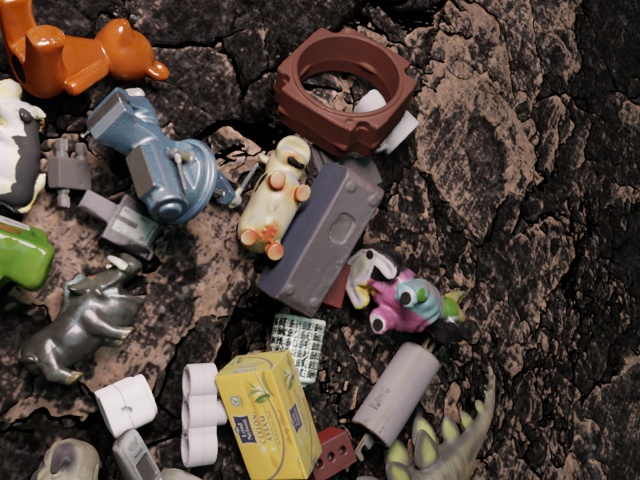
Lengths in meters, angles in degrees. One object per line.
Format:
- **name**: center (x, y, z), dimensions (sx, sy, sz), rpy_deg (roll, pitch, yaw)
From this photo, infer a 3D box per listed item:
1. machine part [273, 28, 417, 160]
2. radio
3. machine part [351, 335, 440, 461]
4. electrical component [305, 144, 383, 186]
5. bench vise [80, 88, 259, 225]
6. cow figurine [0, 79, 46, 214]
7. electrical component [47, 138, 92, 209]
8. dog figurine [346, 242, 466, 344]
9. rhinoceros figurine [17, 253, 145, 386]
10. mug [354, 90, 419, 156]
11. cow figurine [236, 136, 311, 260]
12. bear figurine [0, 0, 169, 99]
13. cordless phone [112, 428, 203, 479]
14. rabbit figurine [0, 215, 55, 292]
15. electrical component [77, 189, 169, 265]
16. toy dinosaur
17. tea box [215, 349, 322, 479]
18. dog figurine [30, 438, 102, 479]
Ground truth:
- **machine part**: center (0.041, -0.249, 0.893), dimensions (0.201, 0.087, 0.201), rpy_deg (34, 62, 9)
- **radio**: center (-0.002, -0.002, 0.813), dimensions (0.073, 0.131, 0.229), rpy_deg (29, 89, -20)
- **machine part**: center (0.128, 0.258, 0.903), dimensions (0.079, 0.079, 0.243), rpy_deg (47, 65, -13)
- **electrical component**: center (0.040, -0.114, 0.931), dimensions (0.115, 0.058, 0.134), rpy_deg (-25, 93, -27)
- **bench vise**: center (-0.202, -0.105, 0.756), dimensions (0.224, 0.129, 0.240), rpy_deg (51, 15, 31)
- **cow figurine**: center (-0.396, -0.122, 0.694), dimensions (0.098, 0.068, 0.167), rpy_deg (19, 73, -24)
- **electrical component**: center (-0.337, -0.088, 0.729), dimensions (0.063, 0.021, 0.094), rpy_deg (4, 82, -71)
- **dog figurine**: center (0.161, 0.097, 0.932), dimensions (0.219, 0.108, 0.192), rpy_deg (12, 35, -47)
- **rhinoceros figurine**: center (-0.303, 0.102, 0.709), dimensions (0.112, 0.073, 0.190), rpy_deg (41, 67, -4)
- **mug**: center (0.107, -0.211, 0.976), dimensions (0.107, 0.081, 0.109), rpy_deg (46, 68, 2)
- **cow figurine**: center (-0.069, -0.071, 0.843), dimensions (0.085, 0.127, 0.195), rpy_deg (25, 85, -22)
- **bear figurine**: center (-0.305, -0.259, 0.719), dimensions (0.196, 0.132, 0.120), rpy_deg (-27, 69, -34)
- **cordless phone**: center (-0.202, 0.309, 0.680), dimensions (0.089, 0.146, 0.184), rpy_deg (-20, 96, 8)
- **rabbit figurine**: center (-0.413, 0.055, 0.622), dimensions (0.159, 0.121, 0.170), rpy_deg (25, 90, -44)
- **electrical component**: center (-0.278, -0.023, 0.751), dimensions (0.119, 0.048, 0.075), rpy_deg (27, 69, -21)
- **toy dinosaur**: center (0.188, 0.407, 0.897), dimensions (0.471, 0.105, 0.198), rpy_deg (-35, 95, -33)
- **tea box**: center (-0.071, 0.249, 0.765), dimensions (0.068, 0.098, 0.169), rpy_deg (-40, 113, -64)
- **dog figurine**: center (-0.278, 0.355, 0.669), dimensions (0.172, 0.121, 0.190), rpy_deg (49, 35, -51)
